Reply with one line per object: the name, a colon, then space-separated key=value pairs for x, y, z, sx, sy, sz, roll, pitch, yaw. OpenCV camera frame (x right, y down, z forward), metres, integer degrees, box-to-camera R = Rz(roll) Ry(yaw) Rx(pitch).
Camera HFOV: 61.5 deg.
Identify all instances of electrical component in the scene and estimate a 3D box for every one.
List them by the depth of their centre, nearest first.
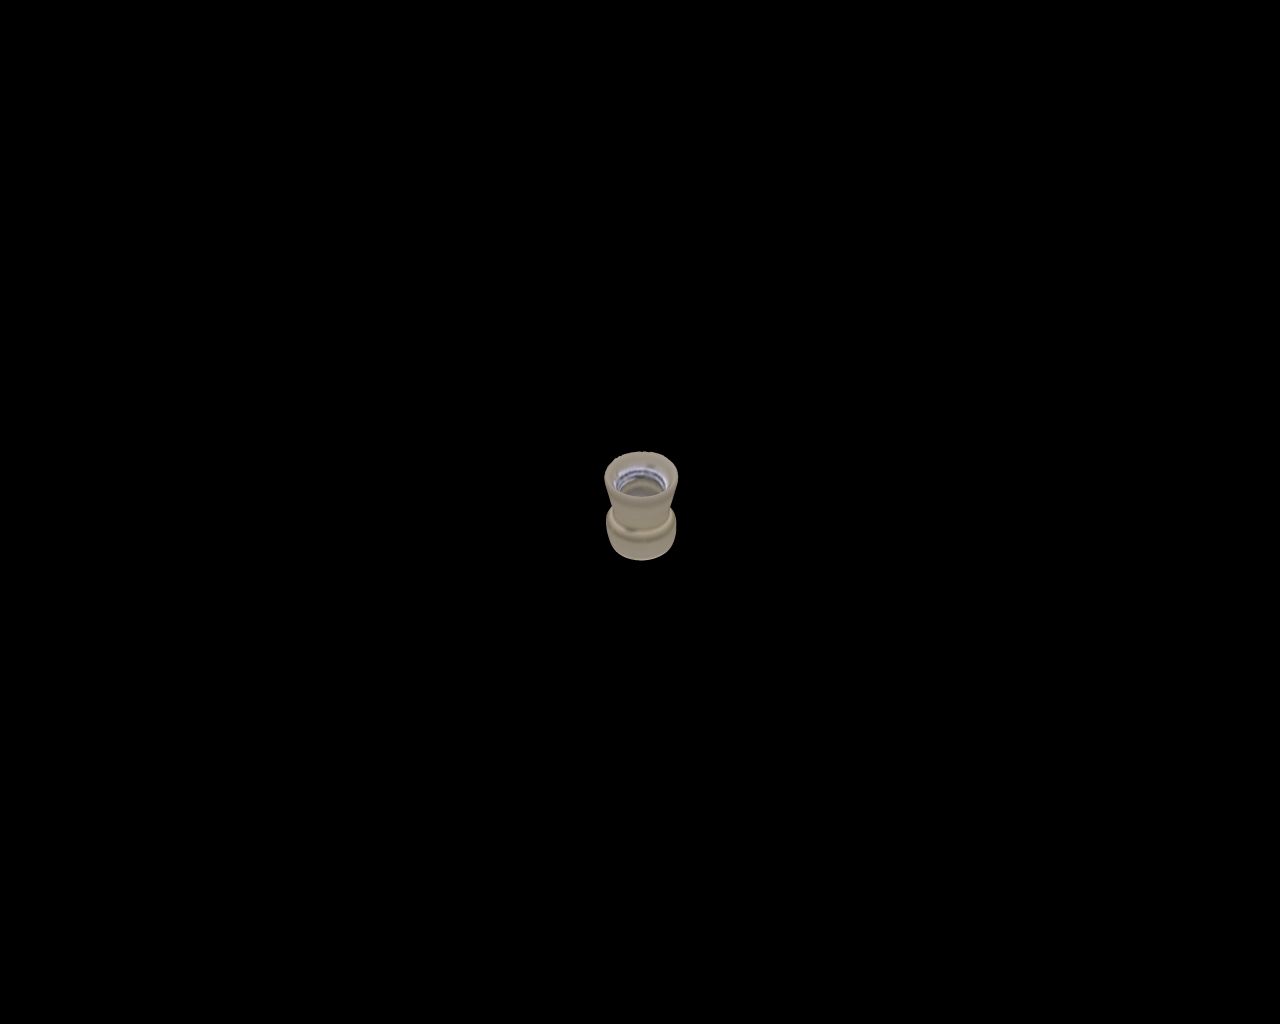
electrical component: x=0.001 y=-0.003 z=0.650 sx=0.045 sy=0.055 sz=0.045 roll=0 pitch=42 yaw=0
